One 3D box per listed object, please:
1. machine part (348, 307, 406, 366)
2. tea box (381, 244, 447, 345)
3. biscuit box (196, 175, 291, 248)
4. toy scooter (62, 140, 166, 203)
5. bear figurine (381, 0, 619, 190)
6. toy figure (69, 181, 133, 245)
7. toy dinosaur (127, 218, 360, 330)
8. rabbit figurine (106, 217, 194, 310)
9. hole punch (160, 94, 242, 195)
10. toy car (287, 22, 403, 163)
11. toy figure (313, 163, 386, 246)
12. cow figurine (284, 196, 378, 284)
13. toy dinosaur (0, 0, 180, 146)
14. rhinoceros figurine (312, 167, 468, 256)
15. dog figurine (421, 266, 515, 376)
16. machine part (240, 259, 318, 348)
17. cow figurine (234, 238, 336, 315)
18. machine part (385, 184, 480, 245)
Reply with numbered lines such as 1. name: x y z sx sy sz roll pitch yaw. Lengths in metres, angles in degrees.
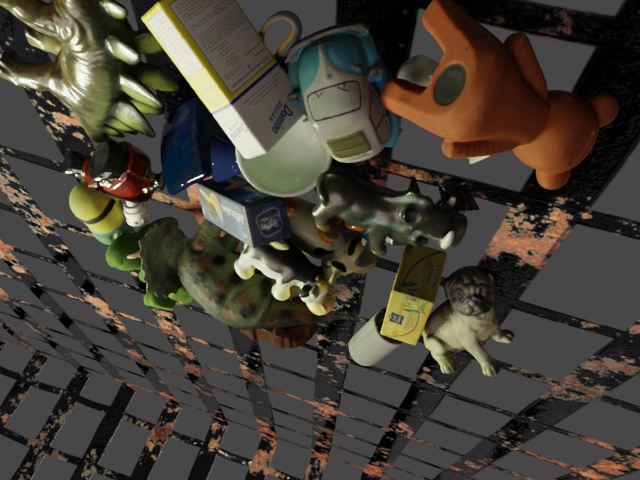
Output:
1. machine part: 0.117 0.197 1.081 0.079 0.079 0.243 24 150 -4
2. tea box: 0.150 0.091 0.877 0.068 0.098 0.169 17 151 9
3. biscuit box: -0.114 -0.047 0.762 0.203 0.059 0.062 25 129 56
4. toy scooter: -0.287 -0.094 0.798 0.184 0.075 0.135 6 166 46
5. bear figurine: 0.181 -0.132 0.521 0.196 0.132 0.120 7 123 -35
6. toy figure: -0.410 -0.044 1.024 0.082 0.089 0.180 12 146 5
7. toy dinosaur: -0.146 0.071 0.893 0.405 0.192 0.131 37 171 11
8. rabbit figurine: -0.311 0.032 1.014 0.121 0.159 0.170 -13 144 43
9. hole punch: -0.163 -0.126 0.712 0.142 0.092 0.115 -15 102 51
10. toy car: 0.029 -0.137 0.577 0.109 0.103 0.161 -9 139 21
11. toy figure: 0.051 -0.048 0.762 0.064 0.058 0.154 -1 148 44
12. cow figurine: -0.002 -0.003 0.838 0.195 0.085 0.127 25 150 0
13. toy dinosaur: -0.289 -0.208 0.683 0.198 0.105 0.471 26 160 -14
14. rhinoceros figurine: 0.084 -0.039 0.657 0.190 0.073 0.112 19 147 -6
15. dog figurine: 0.221 0.116 0.890 0.172 0.121 0.190 -7 125 34
16. machine part: -0.073 0.104 0.966 0.179 0.179 0.056 16 151 10
17. cow figurine: -0.040 0.043 0.800 0.167 0.068 0.098 31 143 -4
18. machine part: 0.151 -0.026 0.732 0.084 0.039 0.139 8 150 -26
